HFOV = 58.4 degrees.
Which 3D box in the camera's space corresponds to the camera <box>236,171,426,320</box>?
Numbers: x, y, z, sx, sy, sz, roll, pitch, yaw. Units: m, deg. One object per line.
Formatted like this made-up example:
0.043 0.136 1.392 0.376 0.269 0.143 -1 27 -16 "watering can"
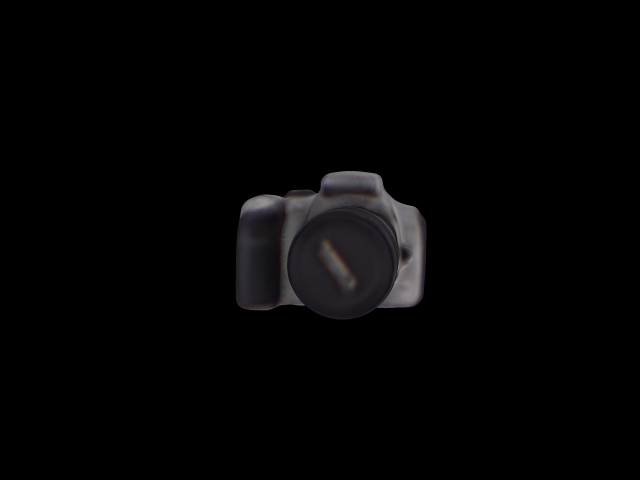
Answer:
0.004 0.001 0.400 0.143 0.101 0.137 1 5 8 "camera"
